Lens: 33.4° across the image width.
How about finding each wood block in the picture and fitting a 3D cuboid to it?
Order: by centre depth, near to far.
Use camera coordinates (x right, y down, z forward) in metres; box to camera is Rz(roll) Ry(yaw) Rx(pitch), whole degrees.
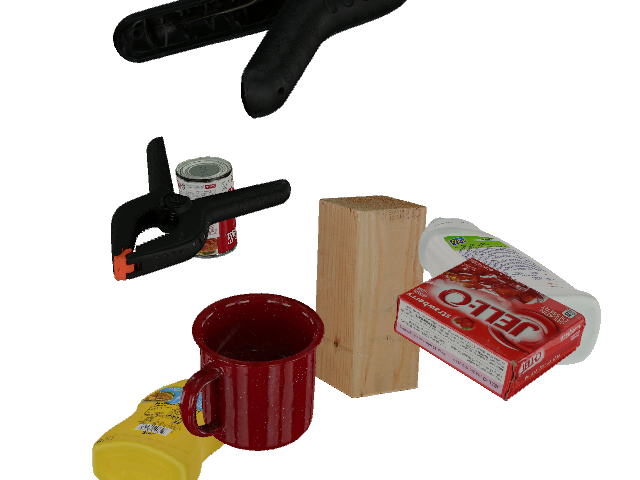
[{"bbox_3d":[0.053,0.059,1.190,0.090,0.206,0.091,-5,13,-30],"label":"wood block"}]

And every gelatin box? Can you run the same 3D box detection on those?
[{"bbox_3d":[0.101,0.050,0.641,0.073,0.030,0.089,-24,41,-39],"label":"gelatin box"}]

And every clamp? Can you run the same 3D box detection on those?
[{"bbox_3d":[-0.007,-0.116,0.534,0.171,0.039,0.120,-31,47,-18],"label":"clamp"},{"bbox_3d":[-0.149,-0.032,1.053,0.165,0.036,0.209,24,41,21],"label":"clamp"}]

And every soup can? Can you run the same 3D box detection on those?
[{"bbox_3d":[-0.134,-0.040,1.255,0.068,0.102,0.068,-1,28,0],"label":"soup can"}]

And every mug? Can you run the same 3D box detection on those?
[{"bbox_3d":[-0.053,0.100,0.759,0.093,0.081,0.117,23,35,33],"label":"mug"}]

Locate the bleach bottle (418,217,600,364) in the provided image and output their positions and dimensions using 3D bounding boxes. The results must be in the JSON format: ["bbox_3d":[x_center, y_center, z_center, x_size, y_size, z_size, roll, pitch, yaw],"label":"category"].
[{"bbox_3d":[0.162,0.033,1.012,0.102,0.068,0.251,1,20,-14],"label":"bleach bottle"}]

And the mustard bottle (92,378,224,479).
[{"bbox_3d":[-0.138,0.181,1.042,0.096,0.058,0.191,6,18,15],"label":"mustard bottle"}]
